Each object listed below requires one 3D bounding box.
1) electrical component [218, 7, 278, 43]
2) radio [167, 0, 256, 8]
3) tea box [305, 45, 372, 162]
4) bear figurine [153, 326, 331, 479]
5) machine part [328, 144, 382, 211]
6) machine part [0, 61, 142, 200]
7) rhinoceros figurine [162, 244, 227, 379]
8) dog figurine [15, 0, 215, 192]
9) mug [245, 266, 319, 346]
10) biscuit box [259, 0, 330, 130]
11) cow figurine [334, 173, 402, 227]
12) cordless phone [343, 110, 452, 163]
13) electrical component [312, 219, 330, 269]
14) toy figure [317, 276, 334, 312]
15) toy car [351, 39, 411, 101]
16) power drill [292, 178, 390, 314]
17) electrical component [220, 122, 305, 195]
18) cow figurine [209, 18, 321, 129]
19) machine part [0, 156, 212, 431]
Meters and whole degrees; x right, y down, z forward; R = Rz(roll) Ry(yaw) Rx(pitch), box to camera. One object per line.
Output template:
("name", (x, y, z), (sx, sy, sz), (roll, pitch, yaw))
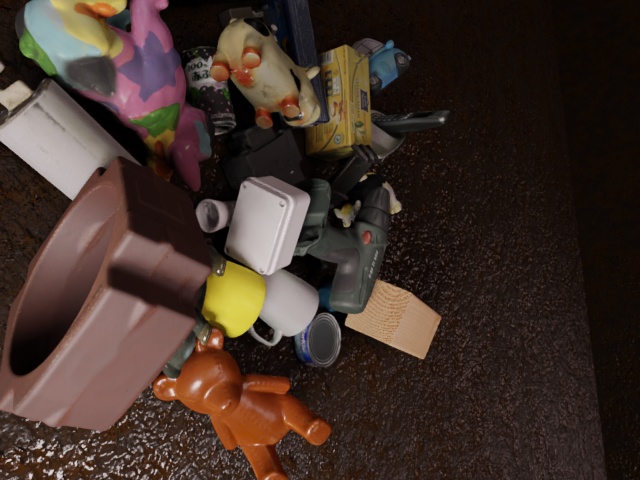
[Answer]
("electrical component", (-0.104, -0.302, 0.786), (0.102, 0.045, 0.078), (-27, 108, -50))
("radio", (-0.139, -0.397, 0.730), (0.229, 0.073, 0.131), (-35, 113, -49))
("tea box", (0.029, -0.225, 0.904), (0.068, 0.098, 0.169), (4, 84, -51))
("bear figurine", (-0.096, 0.204, 0.663), (0.120, 0.132, 0.195), (-45, 133, -10))
("machine part", (0.035, -0.098, 0.875), (0.084, 0.139, 0.039), (13, 42, -47))
("machine part", (-0.241, -0.077, 0.555), (0.243, 0.079, 0.079), (48, 50, -37))
("rhinoceros figurine", (-0.169, 0.079, 0.582), (0.112, 0.073, 0.190), (20, 84, -8))
("dog figurine", (-0.205, -0.149, 0.590), (0.191, 0.109, 0.219), (-32, 113, -50))
("mug", (-0.071, 0.086, 0.759), (0.107, 0.081, 0.109), (42, 69, -30))
("biscuit box", (-0.040, -0.280, 0.853), (0.063, 0.059, 0.202), (-16, 98, -50))
("cow figurine", (0.079, -0.061, 0.970), (0.167, 0.068, 0.098), (-41, 112, -50))
("cordless phone", (0.133, -0.191, 0.964), (0.146, 0.184, 0.088), (-41, 122, -47))
("electrical component", (-0.002, -0.003, 0.896), (0.063, 0.021, 0.093), (-49, 123, -42))
("toy figure", (0.054, 0.080, 0.929), (0.154, 0.064, 0.058), (-22, 79, -47))
("toy car", (0.084, -0.315, 0.998), (0.103, 0.109, 0.162), (51, 56, -3))
("power drill", (0.033, -0.016, 0.820), (0.207, 0.086, 0.232), (38, 60, -53))
("electrical component", (-0.079, -0.103, 0.782), (0.115, 0.058, 0.134), (-47, 122, -46))
("cow figurine", (-0.063, -0.222, 0.738), (0.194, 0.086, 0.127), (39, 44, -49))
("machine part", (-0.190, 0.044, 0.475), (0.087, 0.201, 0.201), (32, 105, -38))
